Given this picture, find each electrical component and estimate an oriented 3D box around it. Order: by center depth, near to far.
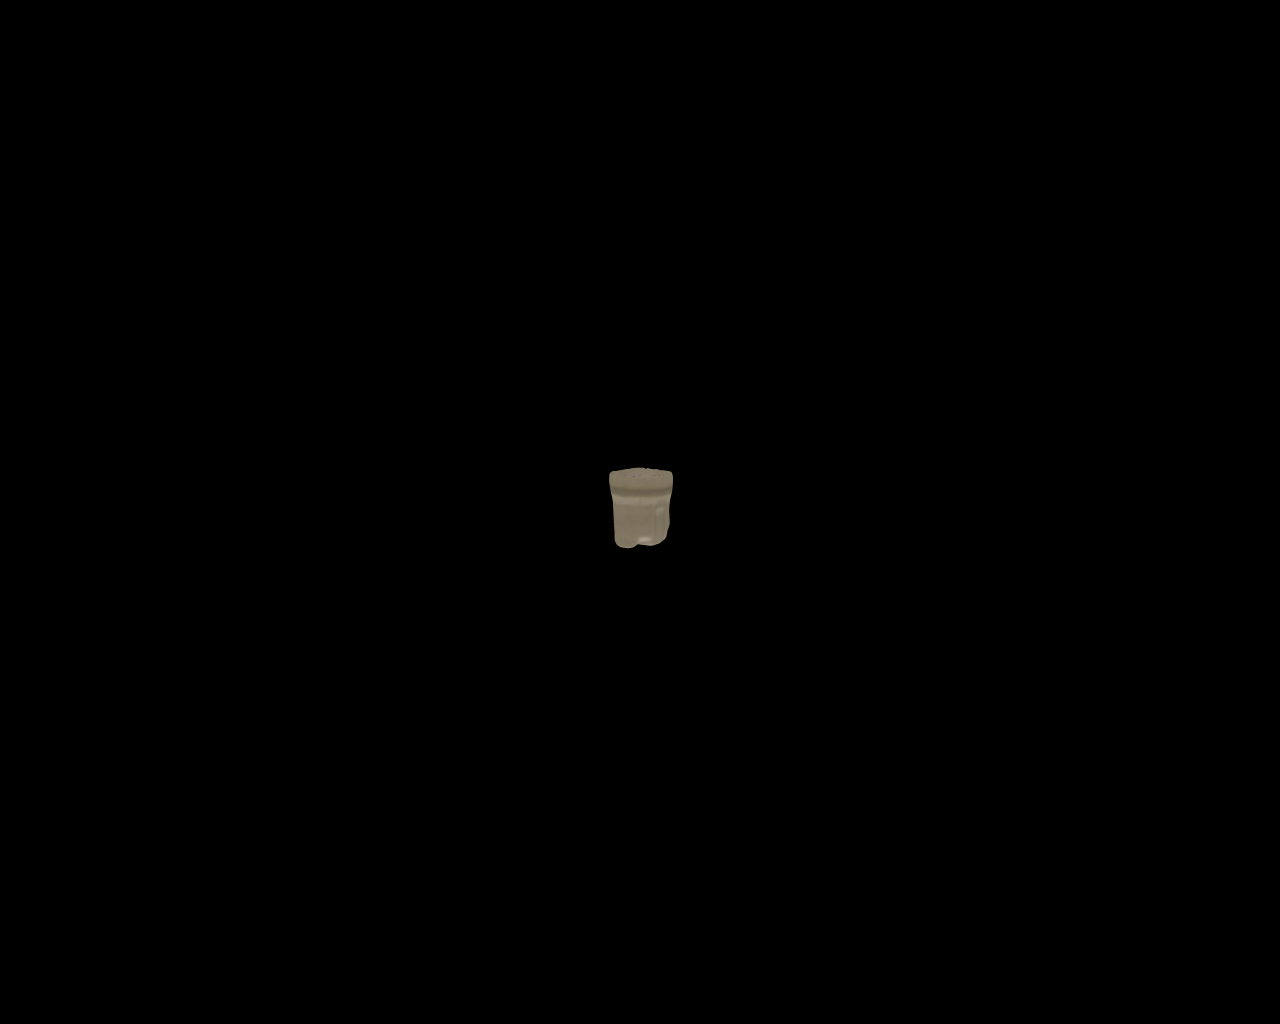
[{"bbox_3d":[0.001,-0.003,0.650,0.040,0.046,0.040,0,11,0],"label":"electrical component"}]
